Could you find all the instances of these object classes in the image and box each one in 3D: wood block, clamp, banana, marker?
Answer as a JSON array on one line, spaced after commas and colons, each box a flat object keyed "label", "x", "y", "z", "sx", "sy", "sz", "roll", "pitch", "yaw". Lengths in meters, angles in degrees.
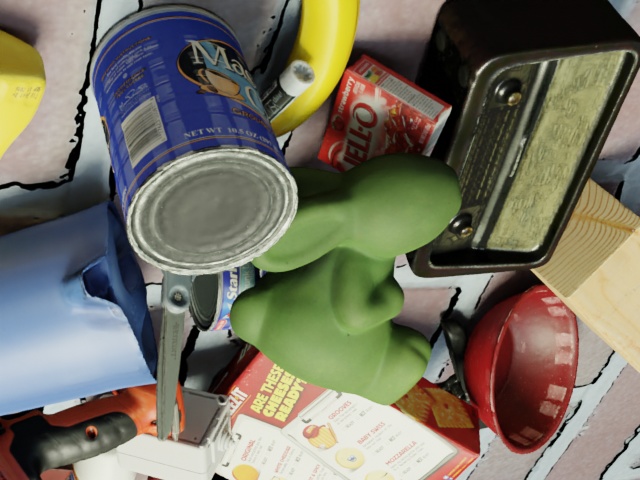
[{"label": "wood block", "x": 0.262, "y": 0.036, "z": 0.950, "sx": 0.090, "sy": 0.091, "sz": 0.205, "roll": -46, "pitch": 136, "yaw": 6}, {"label": "clamp", "x": 0.135, "y": 0.160, "z": 1.083, "sx": 0.165, "sy": 0.036, "sz": 0.209, "roll": -42, "pitch": 136, "yaw": 23}, {"label": "banana", "x": -0.009, "y": -0.144, "z": 0.690, "sx": 0.069, "sy": 0.037, "sz": 0.198, "roll": 7, "pitch": 136, "yaw": 7}, {"label": "marker", "x": -0.043, "y": -0.083, "z": 0.724, "sx": 0.020, "sy": 0.020, "sz": 0.121, "roll": 10, "pitch": 151, "yaw": -32}]

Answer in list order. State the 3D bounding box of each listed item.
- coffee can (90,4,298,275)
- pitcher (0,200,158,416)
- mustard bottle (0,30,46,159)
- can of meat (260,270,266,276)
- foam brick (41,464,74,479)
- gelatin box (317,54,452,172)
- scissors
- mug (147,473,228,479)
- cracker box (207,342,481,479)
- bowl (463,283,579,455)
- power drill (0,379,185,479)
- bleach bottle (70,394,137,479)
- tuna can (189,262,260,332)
[{"label": "coffee can", "x": -0.081, "y": -0.064, "z": 0.661, "sx": 0.102, "sy": 0.140, "sz": 0.103, "roll": -12, "pitch": 139, "yaw": -11}, {"label": "pitcher", "x": -0.241, "y": 0.068, "z": 0.759, "sx": 0.242, "sy": 0.145, "sz": 0.149, "roll": -15, "pitch": 127, "yaw": -3}, {"label": "mustard bottle", "x": -0.248, "y": -0.048, "z": 0.668, "sx": 0.096, "sy": 0.058, "sz": 0.192, "roll": 11, "pitch": 130, "yaw": -32}, {"label": "can of meat", "x": -0.006, "y": 0.001, "z": 0.832, "sx": 0.102, "sy": 0.057, "sz": 0.084, "roll": -4, "pitch": 135, "yaw": -21}, {"label": "foam brick", "x": -0.265, "y": 0.191, "z": 0.930, "sx": 0.078, "sy": 0.053, "sz": 0.051, "roll": 13, "pitch": 129, "yaw": -36}, {"label": "gelatin box", "x": 0.043, "y": -0.075, "z": 0.750, "sx": 0.030, "sy": 0.073, "sz": 0.089, "roll": -47, "pitch": 165, "yaw": -40}, {"label": "scissors", "x": -0.083, "y": 0.032, "z": 0.739, "sx": 0.096, "sy": 0.202, "sz": 0.016, "roll": -5, "pitch": 167, "yaw": -30}, {"label": "mug", "x": -0.121, "y": 0.216, "z": 1.003, "sx": 0.117, "sy": 0.093, "sz": 0.082, "roll": 34, "pitch": 125, "yaw": -10}, {"label": "cracker box", "x": 0.010, "y": 0.170, "z": 0.953, "sx": 0.213, "sy": 0.072, "sz": 0.164, "roll": 31, "pitch": 120, "yaw": -12}, {"label": "bowl", "x": 0.183, "y": 0.117, "z": 1.006, "sx": 0.055, "sy": 0.162, "sz": 0.162, "roll": 7, "pitch": 160, "yaw": 40}, {"label": "power drill", "x": -0.215, "y": 0.134, "z": 0.829, "sx": 0.187, "sy": 0.185, "sz": 0.057, "roll": -24, "pitch": 132, "yaw": -28}, {"label": "bleach bottle", "x": -0.204, "y": 0.236, "z": 0.986, "sx": 0.068, "sy": 0.102, "sz": 0.251, "roll": 1, "pitch": 127, "yaw": -18}, {"label": "tuna can", "x": -0.075, "y": 0.026, "z": 0.805, "sx": 0.033, "sy": 0.086, "sz": 0.086, "roll": -2, "pitch": 136, "yaw": -24}]
